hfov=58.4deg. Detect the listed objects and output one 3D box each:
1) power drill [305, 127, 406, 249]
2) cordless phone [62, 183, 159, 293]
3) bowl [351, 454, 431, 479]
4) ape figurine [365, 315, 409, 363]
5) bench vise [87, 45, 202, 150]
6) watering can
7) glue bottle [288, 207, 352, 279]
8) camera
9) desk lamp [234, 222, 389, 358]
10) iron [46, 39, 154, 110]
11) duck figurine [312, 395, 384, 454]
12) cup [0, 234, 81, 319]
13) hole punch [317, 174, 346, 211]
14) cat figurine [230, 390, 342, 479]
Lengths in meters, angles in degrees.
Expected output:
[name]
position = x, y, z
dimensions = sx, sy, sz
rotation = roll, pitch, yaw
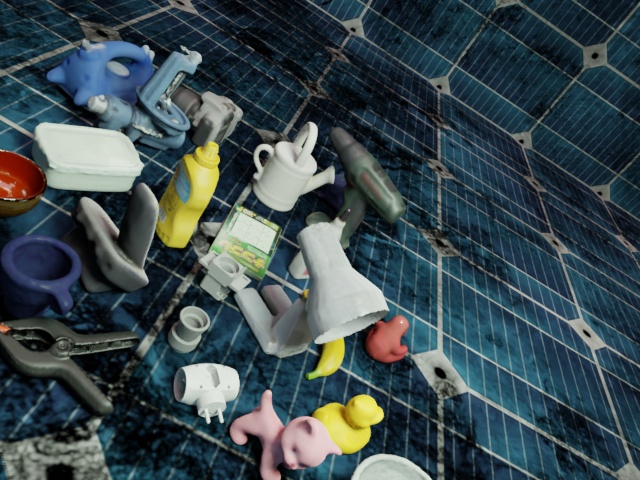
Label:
[power drill]
position = 0.061, -0.094, 1.215
dimensions = 0.229, 0.208, 0.076
rotation = 42, 32, 11
[cordless phone]
position = -0.283, -0.027, 0.813
dimensions = 0.094, 0.185, 0.147
rotation = -12, 55, -51
[bowl]
position = 0.092, 0.372, 0.744
dimensions = 0.168, 0.074, 0.167
rotation = 25, 33, -17
[ape figurine]
position = 0.128, 0.173, 1.032
dimensions = 0.076, 0.092, 0.077
rotation = 2, 44, -43
[bench vise]
position = -0.310, -0.255, 1.062
dimensions = 0.121, 0.219, 0.208
rotation = 41, 31, 10
[watering can]
position = -0.050, -0.162, 1.213
dimensions = 0.173, 0.194, 0.100
rotation = 8, 40, -37
[glue bottle]
position = 0.010, 0.004, 1.067
dimensions = 0.078, 0.173, 0.037
rotation = -8, 52, -49
[camera]
position = -0.258, -0.290, 1.274
dimensions = 0.137, 0.100, 0.143
rotation = 35, 31, -1
[desk lamp]
position = -0.015, 0.091, 0.886
dimensions = 0.118, 0.213, 0.203
rotation = -3, 48, -46
[iron]
position = -0.409, -0.346, 1.165
dimensions = 0.118, 0.141, 0.259
rotation = 41, 31, 9
[duck figurine]
position = 0.045, 0.260, 0.839
dimensions = 0.105, 0.086, 0.077
rotation = 16, 36, -30
[cup]
position = -0.349, 0.064, 0.713
dimensions = 0.117, 0.095, 0.092
rotation = 48, 33, 20
[hole punch]
position = 0.064, -0.124, 1.371
dimensions = 0.101, 0.091, 0.109
rotation = 43, 32, 13
[cat figurine]
position = -0.040, 0.251, 0.739
dimensions = 0.127, 0.117, 0.067
rotation = 45, 32, 16
